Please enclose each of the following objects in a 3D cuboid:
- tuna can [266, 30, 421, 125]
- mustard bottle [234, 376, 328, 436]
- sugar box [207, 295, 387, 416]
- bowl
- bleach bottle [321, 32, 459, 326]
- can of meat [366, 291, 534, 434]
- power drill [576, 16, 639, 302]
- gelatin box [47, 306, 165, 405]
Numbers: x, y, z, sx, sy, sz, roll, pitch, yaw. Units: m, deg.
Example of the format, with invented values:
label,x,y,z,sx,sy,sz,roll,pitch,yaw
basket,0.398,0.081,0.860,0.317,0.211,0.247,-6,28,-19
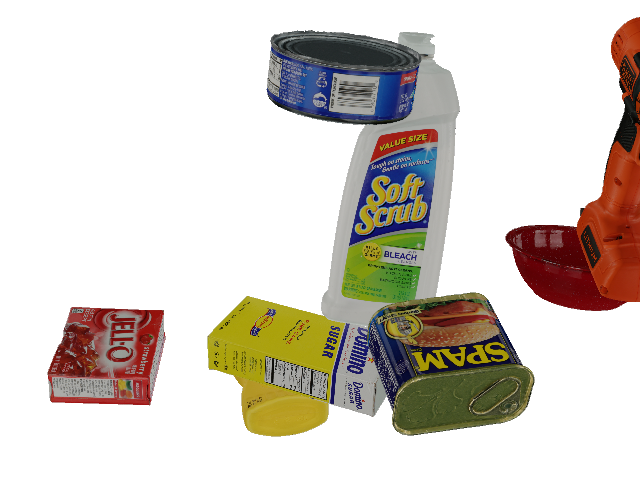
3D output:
label,x,y,z,sx,sy,sz,roll,pitch,yaw
tuna can,0.013,-0.093,0.606,0.086,0.034,0.086,6,22,-3
mustard bottle,-0.056,0.150,1.261,0.096,0.058,0.192,-8,30,-9
sugar box,-0.013,0.110,1.046,0.176,0.048,0.093,11,28,19
bowl,0.269,0.031,1.101,0.162,0.055,0.162,5,17,-2
bleach bottle,0.062,-0.052,0.918,0.102,0.251,0.068,7,16,8
can of meat,0.091,0.087,0.773,0.102,0.057,0.084,-6,39,-12
power drill,0.243,-0.048,0.786,0.057,0.188,0.184,4,36,-1
gelatin box,-0.157,0.084,0.797,0.073,0.030,0.089,2,30,-1
